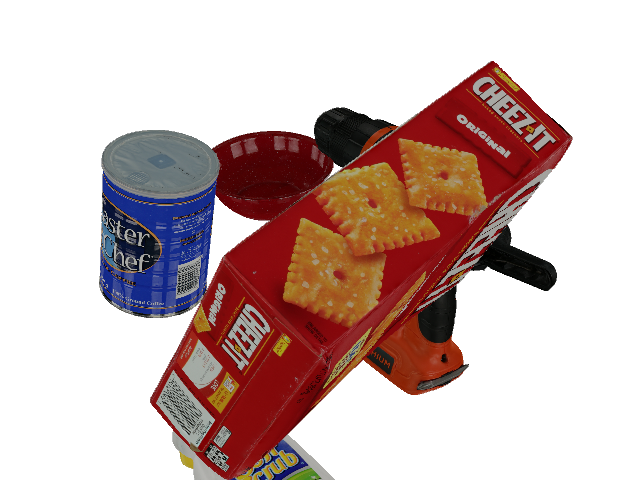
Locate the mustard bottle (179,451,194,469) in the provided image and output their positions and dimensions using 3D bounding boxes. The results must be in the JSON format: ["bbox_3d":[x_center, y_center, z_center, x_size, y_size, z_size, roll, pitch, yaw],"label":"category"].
[{"bbox_3d":[-0.123,0.210,1.329,0.096,0.058,0.191,-2,26,-3],"label":"mustard bottle"}]

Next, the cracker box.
[{"bbox_3d":[0.022,0.018,0.572,0.213,0.072,0.164,-37,-13,-36],"label":"cracker box"}]

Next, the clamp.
[{"bbox_3d":[0.148,0.010,0.965,0.120,0.039,0.171,-1,28,8],"label":"clamp"}]

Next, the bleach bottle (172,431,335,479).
[{"bbox_3d":[-0.054,0.192,0.835,0.102,0.068,0.251,-20,33,-26],"label":"bleach bottle"}]

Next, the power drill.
[{"bbox_3d":[0.055,0.007,0.798,0.057,0.188,0.185,-19,36,-30],"label":"power drill"}]

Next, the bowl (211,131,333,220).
[{"bbox_3d":[-0.064,-0.071,1.295,0.162,0.055,0.162,-2,35,1],"label":"bowl"}]

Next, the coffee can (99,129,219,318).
[{"bbox_3d":[-0.149,-0.015,0.973,0.102,0.140,0.103,6,36,-5],"label":"coffee can"}]
